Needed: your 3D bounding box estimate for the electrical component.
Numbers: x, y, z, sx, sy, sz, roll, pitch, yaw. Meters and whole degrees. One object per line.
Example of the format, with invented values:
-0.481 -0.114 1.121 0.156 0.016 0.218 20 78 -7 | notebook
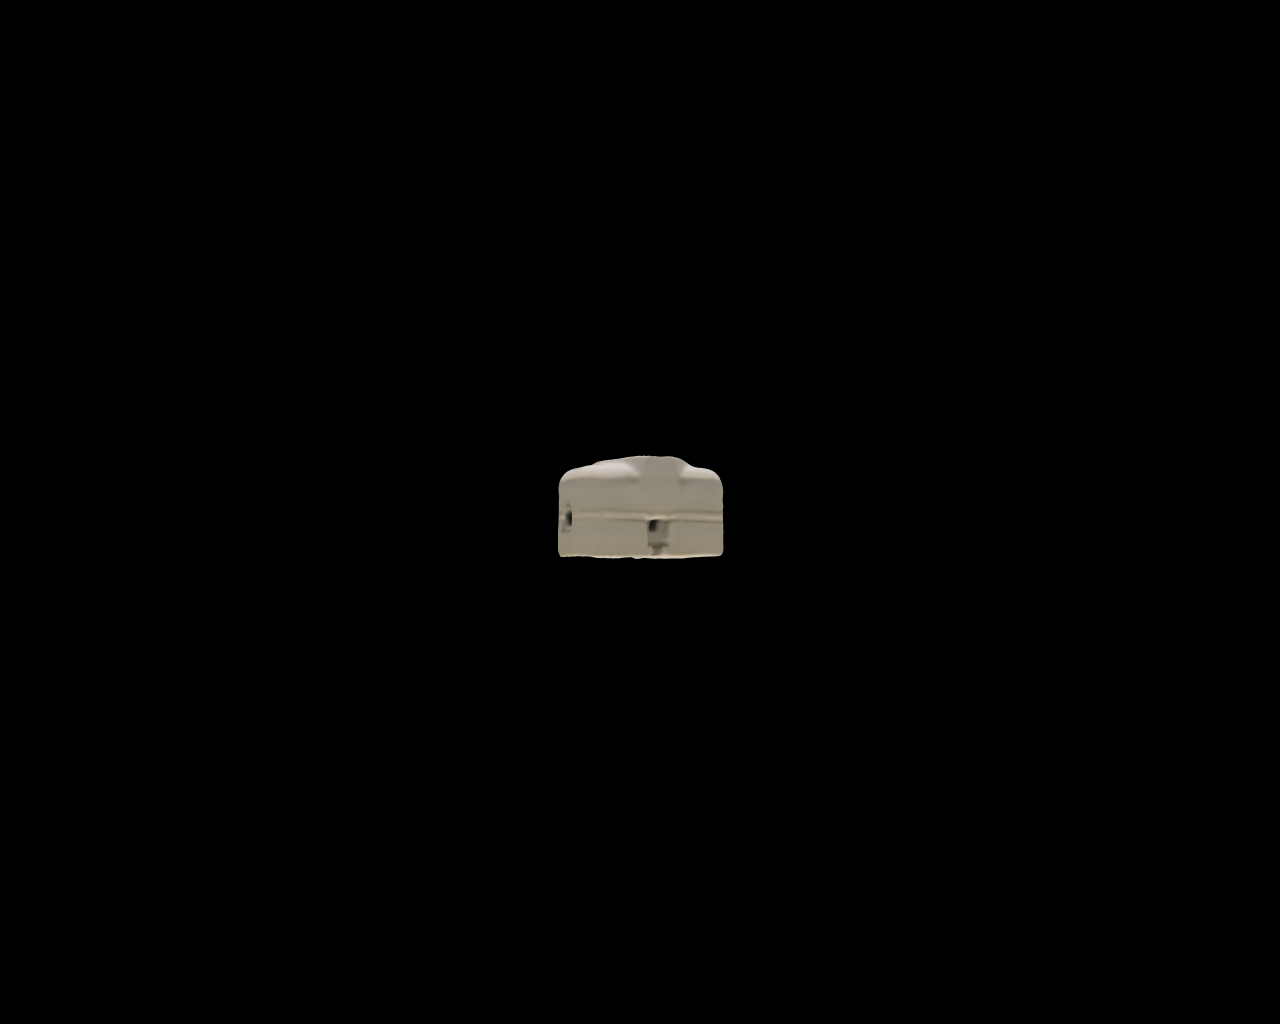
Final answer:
0.001 -0.003 0.650 0.095 0.059 0.053 1 -4 -23 | electrical component
